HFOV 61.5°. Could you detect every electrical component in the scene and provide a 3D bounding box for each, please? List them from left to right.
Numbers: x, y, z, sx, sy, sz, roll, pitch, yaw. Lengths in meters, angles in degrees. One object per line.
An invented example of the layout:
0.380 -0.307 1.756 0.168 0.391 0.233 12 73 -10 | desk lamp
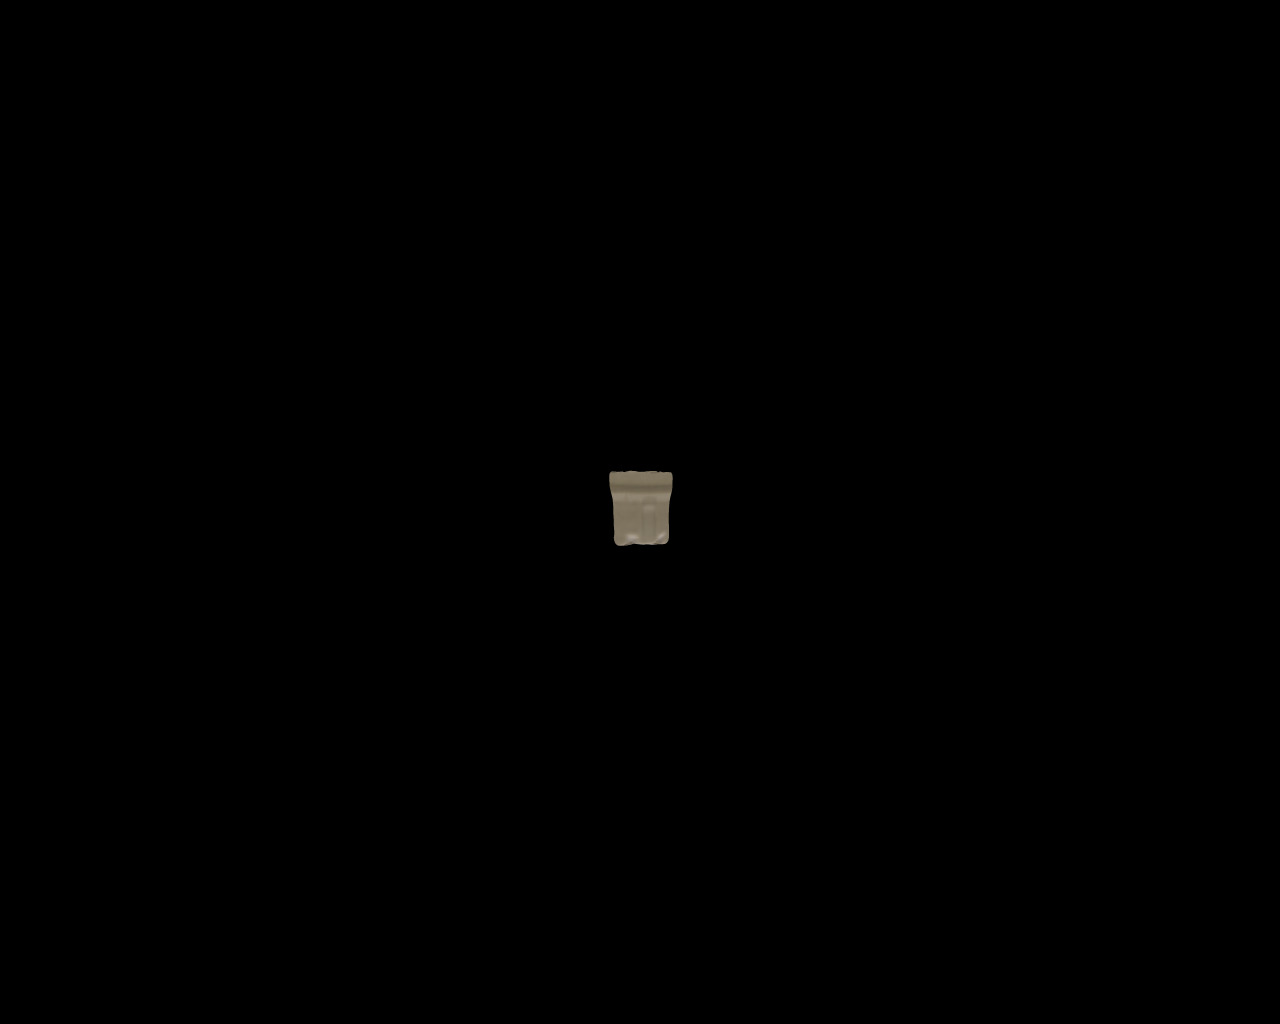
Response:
0.001 -0.003 0.650 0.040 0.046 0.040 0 4 0 | electrical component
